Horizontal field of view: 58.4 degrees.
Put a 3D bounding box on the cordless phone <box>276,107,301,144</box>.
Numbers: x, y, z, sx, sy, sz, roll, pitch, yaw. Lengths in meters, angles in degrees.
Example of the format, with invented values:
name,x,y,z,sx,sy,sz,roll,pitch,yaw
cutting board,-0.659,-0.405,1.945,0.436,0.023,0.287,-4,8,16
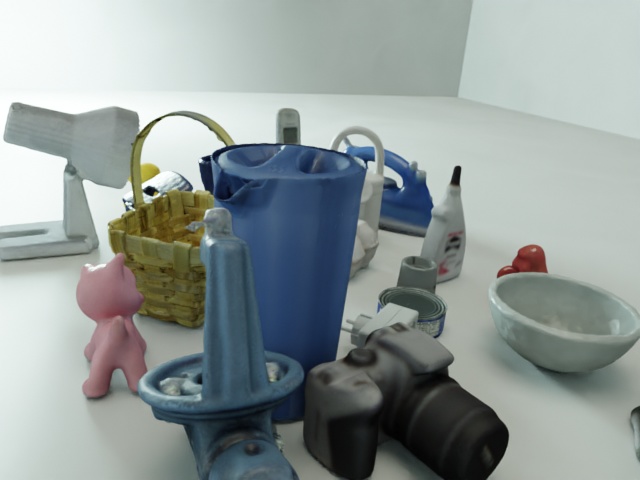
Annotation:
name,x,y,z,sx,sy,sz,roll,pitch,yaw
cordless phone,-0.033,-0.171,1.148,0.148,0.185,0.093,-12,27,-37

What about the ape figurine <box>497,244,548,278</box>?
name,x,y,z,sx,sy,sz,roll,pitch,yaw
ape figurine,0.280,0.049,0.777,0.076,0.092,0.078,6,21,2

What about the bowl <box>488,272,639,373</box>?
name,x,y,z,sx,sy,sz,roll,pitch,yaw
bowl,0.272,0.103,0.659,0.167,0.075,0.167,4,21,-1

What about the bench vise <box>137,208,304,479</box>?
name,x,y,z,sx,sy,sz,roll,pitch,yaw
bench vise,-0.048,0.099,0.396,0.122,0.220,0.206,-13,27,-38

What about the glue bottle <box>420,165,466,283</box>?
name,x,y,z,sx,sy,sz,roll,pitch,yaw
glue bottle,0.185,-0.024,0.831,0.078,0.173,0.037,-15,28,-41

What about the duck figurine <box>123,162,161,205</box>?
name,x,y,z,sx,sy,sz,roll,pitch,yaw
duck figurine,-0.304,-0.096,1.032,0.104,0.086,0.077,10,22,13

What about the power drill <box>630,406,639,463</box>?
name,x,y,z,sx,sy,sz,roll,pitch,yaw
power drill,0.341,0.098,0.500,0.075,0.208,0.230,12,22,19

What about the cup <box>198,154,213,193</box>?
name,x,y,z,sx,sy,sz,roll,pitch,yaw
cup,-0.178,-0.102,1.064,0.092,0.095,0.117,-2,22,-17

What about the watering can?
name,x,y,z,sx,sy,sz,roll,pitch,yaw
watering can,0.059,-0.089,0.943,0.101,0.194,0.172,-5,23,-24

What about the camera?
name,x,y,z,sx,sy,sz,roll,pitch,yaw
camera,0.078,0.141,0.482,0.144,0.101,0.136,-11,26,-35

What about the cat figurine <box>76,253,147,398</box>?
name,x,y,z,sx,sy,sz,roll,pitch,yaw
cat figurine,-0.207,0.073,0.571,0.067,0.118,0.127,-5,23,-23

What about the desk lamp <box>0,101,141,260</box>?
name,x,y,z,sx,sy,sz,roll,pitch,yaw
desk lamp,-0.365,-0.092,0.831,0.204,0.214,0.117,-7,24,-28

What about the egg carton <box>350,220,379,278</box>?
name,x,y,z,sx,sy,sz,roll,pitch,yaw
egg carton,0.008,0.003,0.867,0.150,0.069,0.107,15,23,25

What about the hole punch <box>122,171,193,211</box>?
name,x,y,z,sx,sy,sz,roll,pitch,yaw
hole punch,-0.268,-0.061,0.943,0.101,0.091,0.108,-12,27,-37

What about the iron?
name,x,y,z,sx,sy,sz,roll,pitch,yaw
iron,0.125,-0.105,1.073,0.257,0.141,0.119,21,26,36
